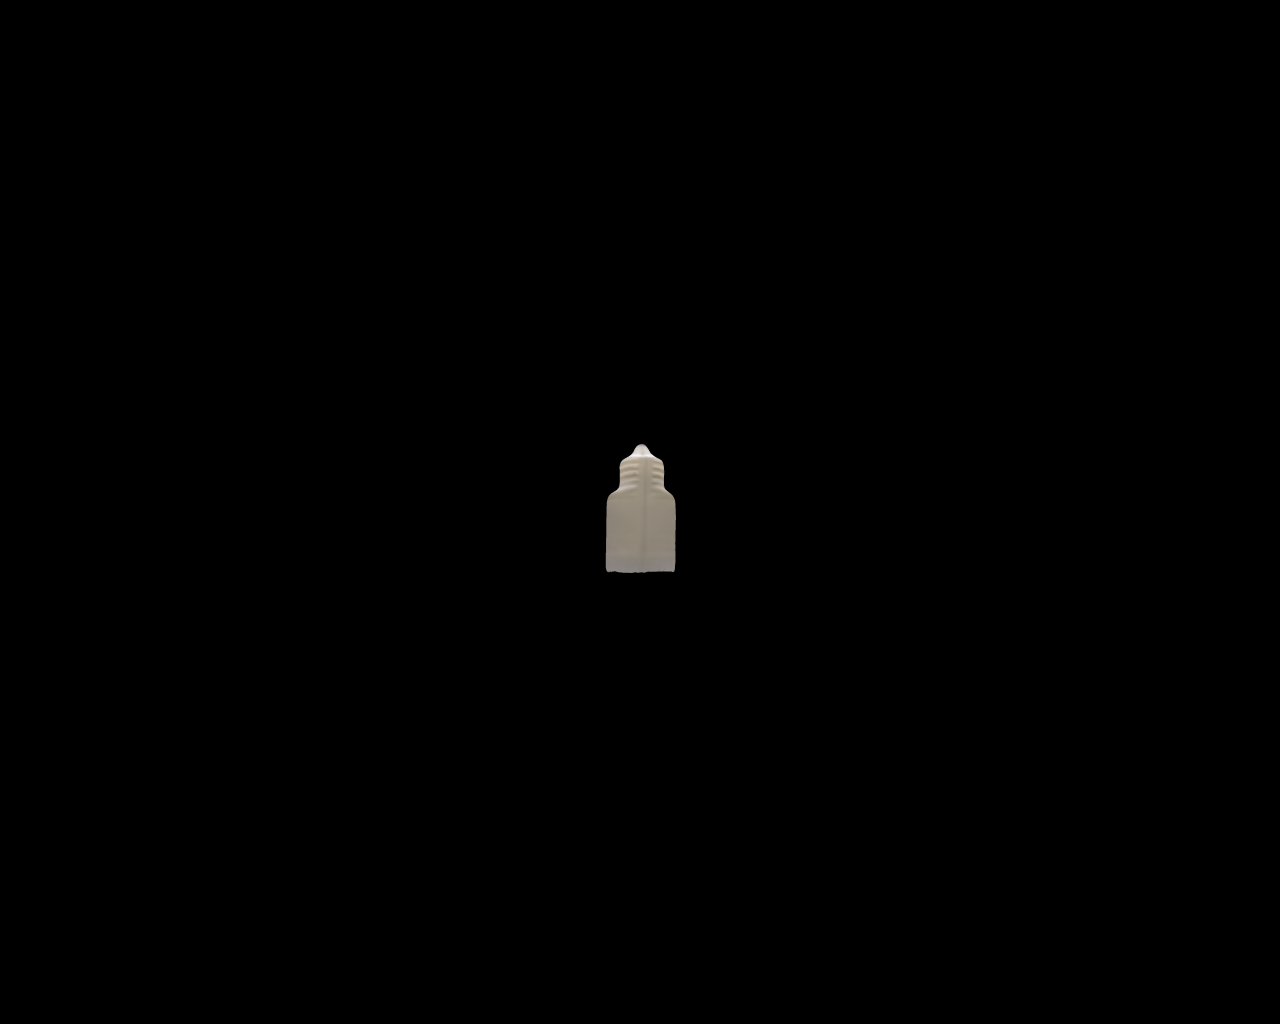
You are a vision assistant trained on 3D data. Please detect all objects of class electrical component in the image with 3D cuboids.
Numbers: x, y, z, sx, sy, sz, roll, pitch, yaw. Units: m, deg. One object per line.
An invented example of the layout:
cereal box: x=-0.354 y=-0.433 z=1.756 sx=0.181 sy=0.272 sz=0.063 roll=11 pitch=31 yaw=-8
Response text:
electrical component: x=0.001 y=-0.003 z=0.650 sx=0.043 sy=0.081 sz=0.043 roll=0 pitch=-4 yaw=0
